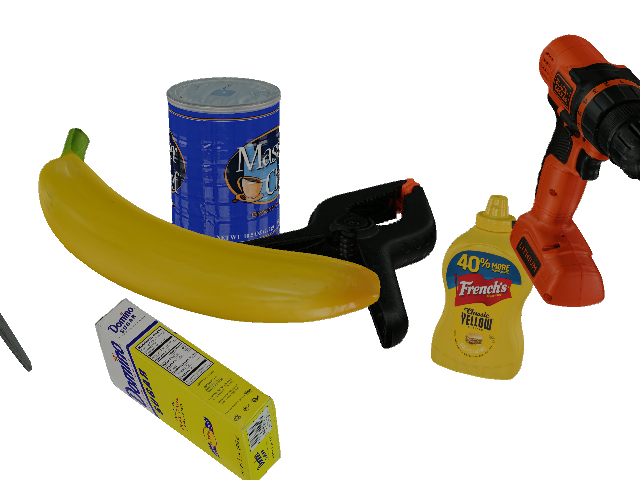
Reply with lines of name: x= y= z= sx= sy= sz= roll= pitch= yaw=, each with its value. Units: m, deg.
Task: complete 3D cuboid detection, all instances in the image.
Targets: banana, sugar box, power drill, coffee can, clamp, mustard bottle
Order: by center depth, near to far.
banana: x=-0.069 y=-0.001 z=0.513 sx=0.198 sy=0.069 sz=0.037 roll=27 pitch=-28 yaw=21
clamp: x=0.012 y=0.003 z=0.751 sx=0.165 sy=0.036 sz=0.209 roll=12 pitch=28 yaw=20
power drill: x=0.206 y=-0.044 z=0.824 sx=0.057 sy=0.188 sz=0.184 roll=1 pitch=34 yaw=-10
sugar box: x=-0.116 y=0.131 z=0.926 sx=0.176 sy=0.093 sz=0.048 roll=27 pitch=53 yaw=26
coffee can: x=-0.088 y=-0.070 z=0.986 sx=0.103 sy=0.140 sz=0.103 roll=1 pitch=23 yaw=-1
mustard bottle: x=0.175 y=0.046 z=1.125 sx=0.096 sy=0.192 sz=0.058 roll=12 pitch=17 yaw=21

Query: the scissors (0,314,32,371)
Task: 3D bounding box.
scissors: x=-0.344 y=0.033 z=1.077 sx=0.016 sy=0.201 sz=0.096 roll=-26 pitch=26 yaw=22
